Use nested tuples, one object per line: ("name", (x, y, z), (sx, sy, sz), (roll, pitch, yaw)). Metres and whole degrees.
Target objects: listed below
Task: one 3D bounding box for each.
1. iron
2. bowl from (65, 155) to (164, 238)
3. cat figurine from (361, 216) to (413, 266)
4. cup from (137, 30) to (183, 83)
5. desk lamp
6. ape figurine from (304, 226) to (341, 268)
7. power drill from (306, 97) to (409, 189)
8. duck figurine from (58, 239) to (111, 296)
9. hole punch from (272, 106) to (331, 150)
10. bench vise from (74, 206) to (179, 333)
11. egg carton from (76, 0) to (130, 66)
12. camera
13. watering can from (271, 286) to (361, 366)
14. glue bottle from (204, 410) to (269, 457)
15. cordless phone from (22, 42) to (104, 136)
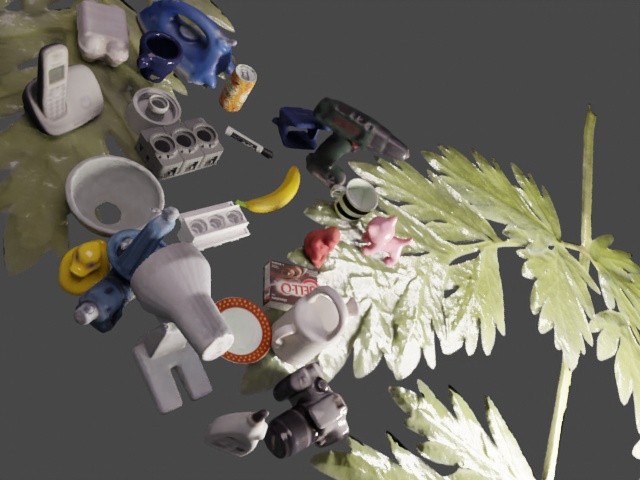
("iron", (-0.300, -0.474, 1.297), (0.258, 0.141, 0.119), (41, 47, -3))
("bowl", (-0.370, -0.065, 1.026), (0.168, 0.074, 0.167), (17, 53, -23))
("cat figurine", (0.149, -0.009, 1.296), (0.128, 0.117, 0.067), (22, 51, -19))
("cup", (-0.357, -0.379, 1.228), (0.092, 0.094, 0.118), (40, 47, -4))
("desk lamp", (-0.216, 0.136, 0.898), (0.118, 0.213, 0.203), (-18, 71, -39))
("ape figurine", (0.011, 0.004, 1.215), (0.078, 0.092, 0.076), (-11, 67, -37))
("power drill", (0.065, -0.211, 1.314), (0.230, 0.208, 0.076), (38, 47, -6))
("duck figurine", (-0.382, 0.032, 0.946), (0.078, 0.086, 0.104), (32, 48, -11))
("hole punch", (-0.044, -0.281, 1.369), (0.109, 0.091, 0.101), (-3, 62, -34))
("bench vise", (-0.288, 0.049, 0.904), (0.122, 0.219, 0.207), (26, 50, -16))
("egg carton", (-0.462, -0.442, 1.220), (0.107, 0.069, 0.150), (1, 60, -32))
("camera", (-0.032, 0.300, 0.985), (0.137, 0.100, 0.143), (-19, 72, -40))
("watering can", (-0.004, 0.145, 1.042), (0.101, 0.193, 0.173), (47, 47, 3))
("glue bottle", (-0.117, 0.291, 0.886), (0.078, 0.172, 0.037), (28, 49, -14))
("cordless phone", (-0.458, -0.289, 1.042), (0.094, 0.184, 0.148), (42, 47, -2))
